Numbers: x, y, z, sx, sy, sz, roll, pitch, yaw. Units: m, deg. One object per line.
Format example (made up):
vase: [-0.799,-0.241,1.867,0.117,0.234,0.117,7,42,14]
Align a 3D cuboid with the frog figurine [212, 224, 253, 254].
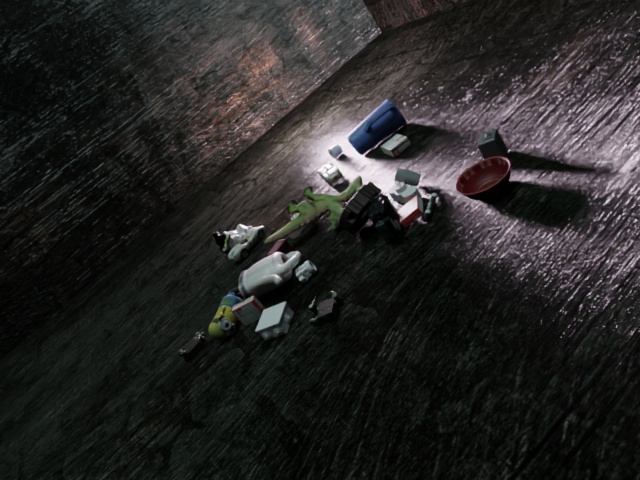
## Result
frog figurine: [-0.362,-0.003,2.222,0.160,0.123,0.136,-10,-12,-45]

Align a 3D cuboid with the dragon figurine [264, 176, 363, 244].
dragon figurine: [0.006,-0.093,1.849,0.416,0.120,0.244,-45,33,-22]

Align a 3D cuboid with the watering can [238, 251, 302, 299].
watering can: [-0.169,0.118,1.663,0.223,0.103,0.351,-30,7,14]
